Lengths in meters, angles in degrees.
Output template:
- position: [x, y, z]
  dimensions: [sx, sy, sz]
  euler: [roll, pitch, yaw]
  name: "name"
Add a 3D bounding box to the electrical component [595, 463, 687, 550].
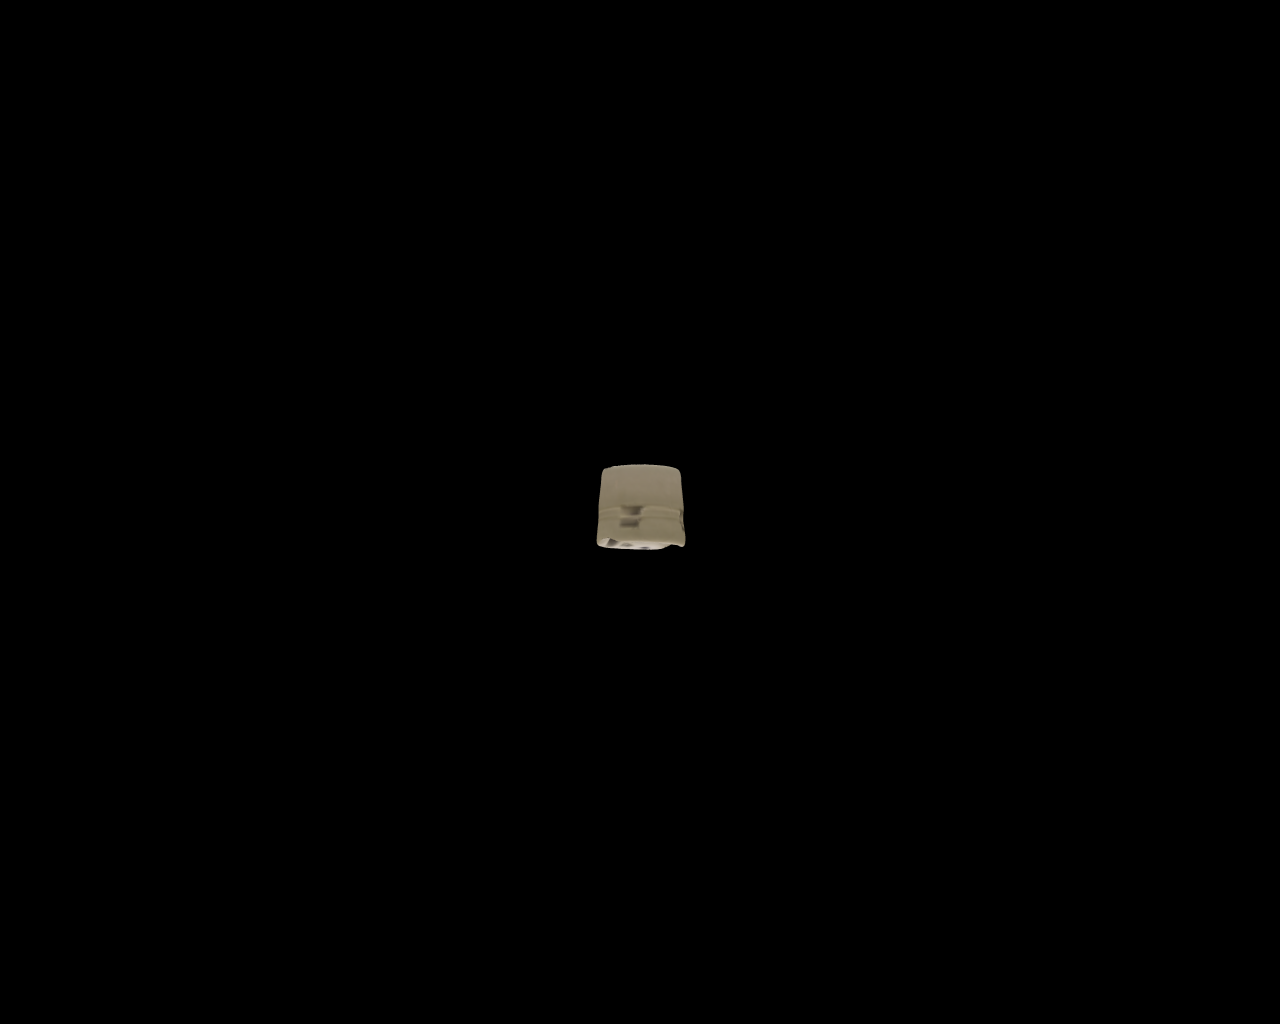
- position: [0.001, -0.003, 0.650]
  dimensions: [0.055, 0.047, 0.055]
  euler: [0, -7, 0]
  name: "electrical component"
